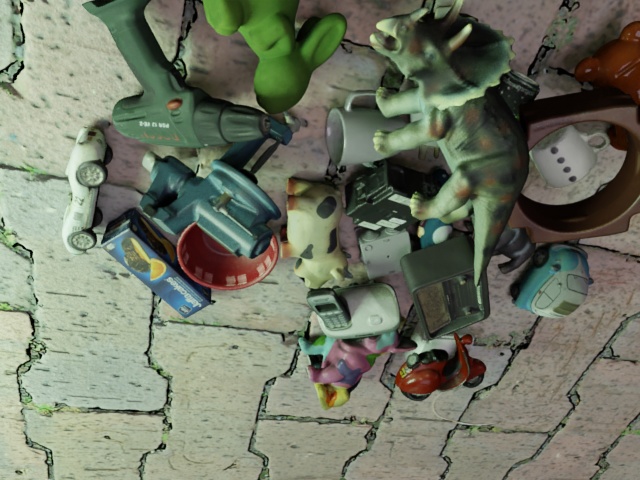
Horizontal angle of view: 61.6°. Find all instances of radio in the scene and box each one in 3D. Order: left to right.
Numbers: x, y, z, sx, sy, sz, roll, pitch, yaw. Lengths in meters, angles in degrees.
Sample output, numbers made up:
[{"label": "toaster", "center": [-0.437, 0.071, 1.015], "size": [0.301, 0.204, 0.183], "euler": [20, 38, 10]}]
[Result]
[{"label": "radio", "center": [0.227, 0.089, 0.954], "size": [0.131, 0.073, 0.229], "euler": [-21, 146, 6]}]

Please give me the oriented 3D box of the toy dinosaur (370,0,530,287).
[{"label": "toy dinosaur", "center": [0.192, -0.118, 0.686], "size": [0.192, 0.131, 0.404], "euler": [-19, 119, 37]}]

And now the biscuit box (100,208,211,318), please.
[{"label": "biscuit box", "center": [-0.262, 0.043, 0.886], "size": [0.063, 0.059, 0.202], "euler": [-30, 126, 13]}]

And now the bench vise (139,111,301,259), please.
[{"label": "bench vise", "center": [-0.126, -0.094, 0.756], "size": [0.240, 0.224, 0.128], "euler": [-51, 155, -12]}]

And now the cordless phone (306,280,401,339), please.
[{"label": "cordless phone", "center": [0.057, 0.104, 0.912], "size": [0.147, 0.089, 0.184], "euler": [-9, 156, 12]}]

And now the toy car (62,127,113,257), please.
[{"label": "toy car", "center": [-0.343, -0.066, 0.783], "size": [0.056, 0.074, 0.201], "euler": [11, 124, -21]}]

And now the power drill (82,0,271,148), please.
[{"label": "power drill", "center": [-0.181, -0.210, 0.659], "size": [0.232, 0.086, 0.207], "euler": [0, 130, 31]}]

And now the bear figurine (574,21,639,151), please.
[{"label": "bear figurine", "center": [0.455, -0.218, 0.789], "size": [0.195, 0.132, 0.120], "euler": [42, 111, -13]}]

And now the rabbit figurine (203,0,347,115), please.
[{"label": "rabbit figurine", "center": [-0.055, -0.249, 0.670], "size": [0.159, 0.121, 0.170], "euler": [-23, 119, -16]}]

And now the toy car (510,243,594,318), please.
[{"label": "toy car", "center": [0.441, 0.091, 1.009], "size": [0.109, 0.103, 0.161], "euler": [19, 120, -20]}]

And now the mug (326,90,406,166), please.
[{"label": "mug", "center": [0.071, -0.163, 0.779], "size": [0.107, 0.081, 0.109], "euler": [-5, 120, -19]}]

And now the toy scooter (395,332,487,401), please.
[{"label": "toy scooter", "center": [0.236, 0.237, 1.030], "size": [0.184, 0.075, 0.135], "euler": [-7, 128, -8]}]

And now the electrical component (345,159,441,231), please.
[{"label": "electrical component", "center": [0.106, -0.063, 0.840], "size": [0.115, 0.058, 0.134], "euler": [17, 151, -30]}]

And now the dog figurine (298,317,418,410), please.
[{"label": "dog figurine", "center": [0.080, 0.228, 1.054], "size": [0.219, 0.109, 0.191], "euler": [-18, 127, 2]}]

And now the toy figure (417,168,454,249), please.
[{"label": "toy figure", "center": [0.199, -0.045, 0.899], "size": [0.064, 0.058, 0.154], "euler": [-34, 138, -37]}]

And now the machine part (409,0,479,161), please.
[{"label": "machine part", "center": [0.168, -0.220, 0.746], "size": [0.079, 0.079, 0.242], "euler": [-4, 126, -6]}]

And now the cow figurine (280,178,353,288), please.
[{"label": "cow figurine", "center": [-0.002, -0.003, 0.883], "size": [0.127, 0.085, 0.194], "euler": [4, 125, -4]}]

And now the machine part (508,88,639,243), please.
[{"label": "machine part", "center": [0.360, -0.103, 0.764], "size": [0.202, 0.087, 0.200], "euler": [-7, 122, 15]}]

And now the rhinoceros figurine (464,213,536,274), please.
[{"label": "rhinoceros figurine", "center": [0.314, -0.025, 0.918], "size": [0.112, 0.073, 0.190], "euler": [-31, 126, 16]}]
